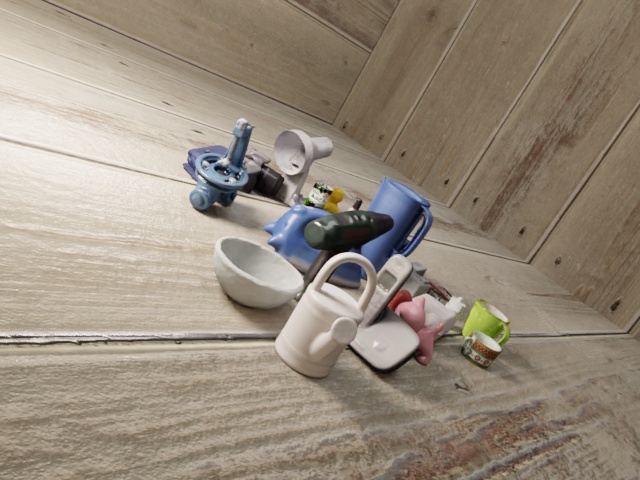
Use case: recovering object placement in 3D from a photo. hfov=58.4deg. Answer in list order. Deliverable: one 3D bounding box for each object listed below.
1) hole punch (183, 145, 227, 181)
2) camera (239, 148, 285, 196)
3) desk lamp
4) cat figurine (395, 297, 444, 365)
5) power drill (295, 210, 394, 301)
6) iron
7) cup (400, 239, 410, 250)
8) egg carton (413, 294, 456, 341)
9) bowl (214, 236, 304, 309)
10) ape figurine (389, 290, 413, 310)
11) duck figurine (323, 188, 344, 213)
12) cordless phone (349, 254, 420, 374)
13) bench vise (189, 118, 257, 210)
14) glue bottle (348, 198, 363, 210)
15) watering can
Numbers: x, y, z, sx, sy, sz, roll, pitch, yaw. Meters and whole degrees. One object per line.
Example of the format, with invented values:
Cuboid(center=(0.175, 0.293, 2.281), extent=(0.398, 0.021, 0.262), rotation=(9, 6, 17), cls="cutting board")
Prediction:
Cuboid(center=(-0.277, -0.195, 1.445), extent=(0.101, 0.091, 0.108), rotation=(12, 24, -47), cls="hole punch")
Cuboid(center=(-0.167, -0.183, 1.581), extent=(0.137, 0.101, 0.143), rotation=(29, 16, -5), cls="camera")
Cuboid(center=(-0.057, -0.207, 1.641), extent=(0.117, 0.213, 0.204), rotation=(38, 18, 26), cls="desk lamp")
Cuboid(center=(0.186, 0.169, 1.121), extent=(0.128, 0.117, 0.067), rotation=(23, 18, -24), cls="cat figurine")
Cuboid(center=(0.035, 0.030, 1.110), extent=(0.075, 0.208, 0.230), rotation=(40, 19, 30), cls="power drill")
Cuboid(center=(0.012, 0.005, 1.264), extent=(0.259, 0.141, 0.118), rotation=(24, 18, -21), cls="iron")
Cuboid(center=(0.201, 0.029, 1.599), extent=(0.118, 0.095, 0.091), rotation=(15, 22, -42), cls="cup")
Cuboid(center=(0.241, 0.175, 1.282), extent=(0.107, 0.069, 0.151), rotation=(37, 18, 21), cls="egg carton")
Cuboid(center=(-0.115, 0.068, 0.979), extent=(0.167, 0.074, 0.167), rotation=(28, 17, -9), cls="bowl")
Cuboid(center=(0.159, 0.145, 1.191), extent=(0.076, 0.092, 0.078), rotation=(40, 19, 30), cls="ape figurine")
Cuboid(center=(0.042, -0.121, 1.783), extent=(0.077, 0.086, 0.104), rotation=(27, 17, -10), cls="duck figurine")
Cuboid(center=(0.126, 0.129, 1.016), extent=(0.147, 0.185, 0.094), rotation=(40, 19, 32), cls="cordless phone")
Cuboid(center=(-0.210, -0.181, 1.293), extent=(0.122, 0.219, 0.207), rotation=(26, 17, -14), cls="bench vise")
Cuboid(center=(0.053, -0.025, 1.365), extent=(0.078, 0.173, 0.037), rotation=(33, 17, 12), cls="glue bottle")
Cuboid(center=(0.021, 0.111, 0.875), extent=(0.101, 0.194, 0.172), rotation=(18, 20, -36), cls="watering can")
